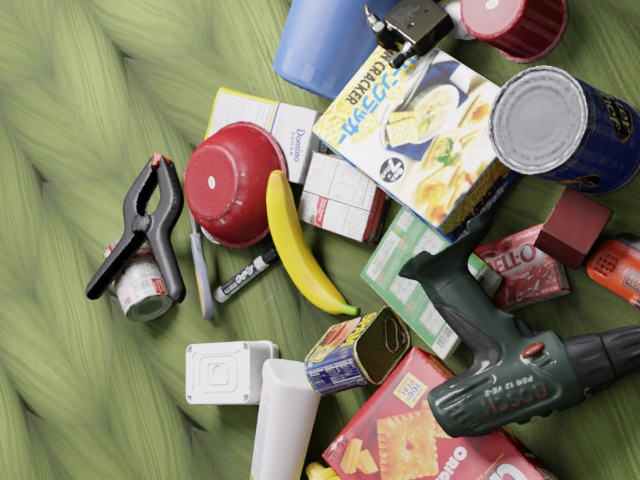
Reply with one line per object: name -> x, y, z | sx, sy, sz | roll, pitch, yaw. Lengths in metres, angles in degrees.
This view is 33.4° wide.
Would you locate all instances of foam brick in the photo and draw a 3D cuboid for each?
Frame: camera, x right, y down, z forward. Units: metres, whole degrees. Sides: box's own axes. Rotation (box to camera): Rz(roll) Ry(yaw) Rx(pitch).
foam brick -> 0.247, -0.010, 1.045 | 0.051, 0.078, 0.053 | 32, 81, 12

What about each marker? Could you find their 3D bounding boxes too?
marker -> -0.091, 0.042, 1.366 | 0.121, 0.020, 0.020 | -38, 62, 30

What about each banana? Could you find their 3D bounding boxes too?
banana -> -0.019, 0.013, 1.274 | 0.070, 0.037, 0.198 | -34, 86, 36

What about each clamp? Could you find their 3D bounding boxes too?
clamp -> -0.219, -0.011, 1.404 | 0.165, 0.036, 0.210 | 8, 77, 34

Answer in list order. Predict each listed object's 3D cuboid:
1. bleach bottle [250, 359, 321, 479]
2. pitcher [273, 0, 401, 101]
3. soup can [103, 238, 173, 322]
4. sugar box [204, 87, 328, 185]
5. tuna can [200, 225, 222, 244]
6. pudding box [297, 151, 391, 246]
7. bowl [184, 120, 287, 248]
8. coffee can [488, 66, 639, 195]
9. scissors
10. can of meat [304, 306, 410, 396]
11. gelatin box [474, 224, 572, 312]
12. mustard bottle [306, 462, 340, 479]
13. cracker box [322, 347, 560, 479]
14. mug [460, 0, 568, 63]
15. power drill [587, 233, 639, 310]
bleach bottle -> -0.054, 0.276, 1.268 | 0.102, 0.068, 0.251 | -127, 47, -76
pitcher -> 0.033, -0.294, 1.254 | 0.145, 0.149, 0.243 | 29, 106, 21
soup can -> -0.249, 0.053, 1.462 | 0.069, 0.068, 0.102 | -41, 61, 28
sugar box -> -0.067, -0.132, 1.355 | 0.176, 0.048, 0.093 | 20, 98, 36
tuna can -> -0.116, -0.036, 1.387 | 0.086, 0.033, 0.086 | -6, 80, 38
pudding box -> 0.030, -0.051, 1.269 | 0.114, 0.039, 0.090 | 20, 96, 37
bowl -> -0.118, -0.070, 1.327 | 0.162, 0.055, 0.162 | -1, 89, 39
coffee can -> 0.243, -0.103, 1.036 | 0.103, 0.140, 0.103 | -6, 80, 38
scissors -> -0.161, 0.018, 1.404 | 0.096, 0.016, 0.202 | 97, 162, -57
can of meat -> 0.040, 0.126, 1.197 | 0.084, 0.102, 0.057 | -22, 105, 38
gelatin box -> 0.210, 0.031, 1.115 | 0.089, 0.030, 0.073 | -22, 71, 35
mustard bottle -> 0.043, 0.323, 1.191 | 0.096, 0.058, 0.192 | -45, 56, 5
cracker box -> 0.125, 0.243, 1.112 | 0.164, 0.072, 0.214 | -50, 55, 8
mug -> 0.196, -0.251, 1.132 | 0.093, 0.081, 0.117 | -43, 60, 27
power drill -> 0.357, -0.004, 0.982 | 0.185, 0.057, 0.188 | 34, 105, 37
